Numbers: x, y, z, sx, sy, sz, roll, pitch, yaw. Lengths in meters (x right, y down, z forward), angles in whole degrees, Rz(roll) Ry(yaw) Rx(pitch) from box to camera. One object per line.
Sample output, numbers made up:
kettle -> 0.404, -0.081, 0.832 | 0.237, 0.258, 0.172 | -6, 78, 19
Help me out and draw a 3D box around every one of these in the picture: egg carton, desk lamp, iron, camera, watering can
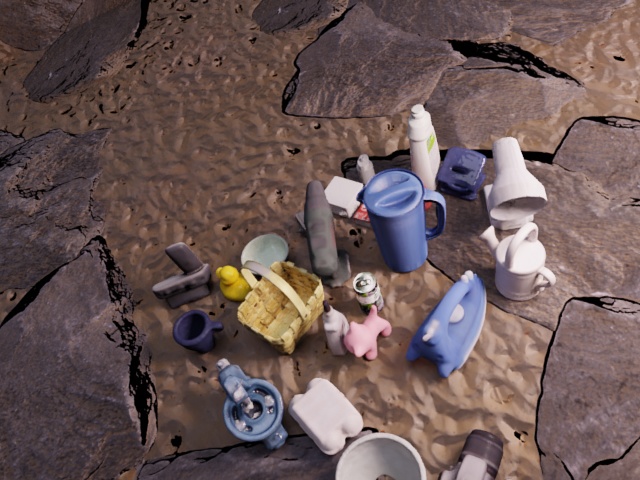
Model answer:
egg carton -> 0.012, 0.354, 1.159 | 0.107, 0.069, 0.149 | -41, 54, -15
desk lamp -> 0.428, -0.113, 1.294 | 0.117, 0.214, 0.203 | -9, 52, 10
iron -> 0.276, 0.147, 1.190 | 0.118, 0.142, 0.259 | 22, 63, 29
camera -> 0.292, 0.413, 1.012 | 0.142, 0.101, 0.137 | 16, 60, 26
watering can -> 0.411, 0.035, 1.201 | 0.172, 0.194, 0.101 | 15, 60, 26

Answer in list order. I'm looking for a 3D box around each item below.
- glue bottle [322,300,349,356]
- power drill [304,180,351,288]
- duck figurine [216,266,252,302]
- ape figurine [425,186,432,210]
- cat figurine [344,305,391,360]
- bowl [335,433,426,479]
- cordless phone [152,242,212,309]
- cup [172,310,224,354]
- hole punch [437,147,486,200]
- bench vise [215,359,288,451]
glue bottle -> 0.029, 0.177, 1.220 | 0.037, 0.173, 0.078 | -4, 53, 14
power drill -> 0.012, 0.005, 1.332 | 0.075, 0.209, 0.229 | -12, 52, 8
duck figurine -> -0.211, 0.100, 1.406 | 0.104, 0.086, 0.077 | 21, 62, 29
ape figurine -> 0.241, -0.116, 1.430 | 0.076, 0.092, 0.078 | 26, 65, 31
cat figurine -> 0.094, 0.198, 1.221 | 0.067, 0.118, 0.128 | 18, 61, 27
bowl -> 0.116, 0.449, 1.054 | 0.167, 0.075, 0.167 | -8, 52, 11
cordless phone -> -0.356, 0.074, 1.404 | 0.147, 0.185, 0.094 | -24, 51, -2
cup -> -0.268, 0.220, 1.327 | 0.117, 0.095, 0.091 | -9, 52, 10
hole punch -> 0.356, -0.167, 1.435 | 0.108, 0.091, 0.101 | 21, 63, 29
bench vise -> -0.166, 0.315, 1.144 | 0.206, 0.220, 0.122 | 24, 64, 30
